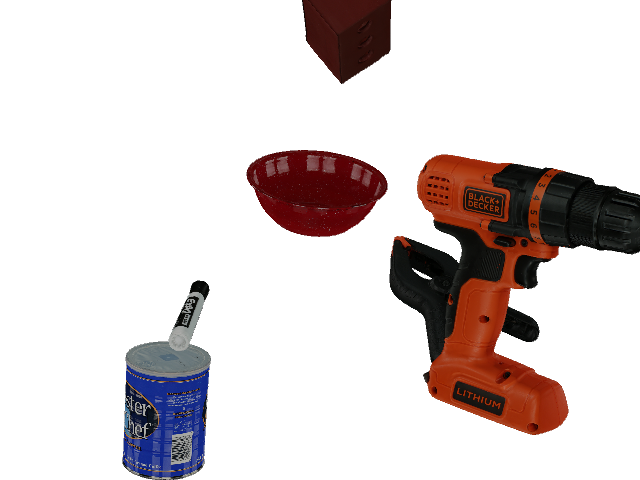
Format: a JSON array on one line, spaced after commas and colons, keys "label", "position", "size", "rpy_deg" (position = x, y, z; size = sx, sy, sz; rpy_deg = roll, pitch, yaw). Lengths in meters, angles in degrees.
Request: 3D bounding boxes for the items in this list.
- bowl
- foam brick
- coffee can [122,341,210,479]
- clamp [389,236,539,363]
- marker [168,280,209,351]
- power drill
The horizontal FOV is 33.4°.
[{"label": "bowl", "position": [-0.006, -0.049, 1.220], "size": [0.162, 0.055, 0.162], "rpy_deg": [5, 27, -3]}, {"label": "foam brick", "position": [0.021, -0.174, 0.844], "size": [0.053, 0.051, 0.078], "rpy_deg": [-34, -19, -9]}, {"label": "coffee can", "position": [-0.189, 0.207, 1.309], "size": [0.103, 0.140, 0.103], "rpy_deg": [4, 15, -1]}, {"label": "clamp", "position": [0.131, 0.056, 1.041], "size": [0.120, 0.039, 0.171], "rpy_deg": [-4, 44, -26]}, {"label": "marker", "position": [-0.123, 0.069, 1.010], "size": [0.020, 0.020, 0.121], "rpy_deg": [0, 22, 4]}, {"label": "power drill", "position": [0.147, 0.038, 0.764], "size": [0.185, 0.188, 0.057], "rpy_deg": [16, 20, 40]}]
